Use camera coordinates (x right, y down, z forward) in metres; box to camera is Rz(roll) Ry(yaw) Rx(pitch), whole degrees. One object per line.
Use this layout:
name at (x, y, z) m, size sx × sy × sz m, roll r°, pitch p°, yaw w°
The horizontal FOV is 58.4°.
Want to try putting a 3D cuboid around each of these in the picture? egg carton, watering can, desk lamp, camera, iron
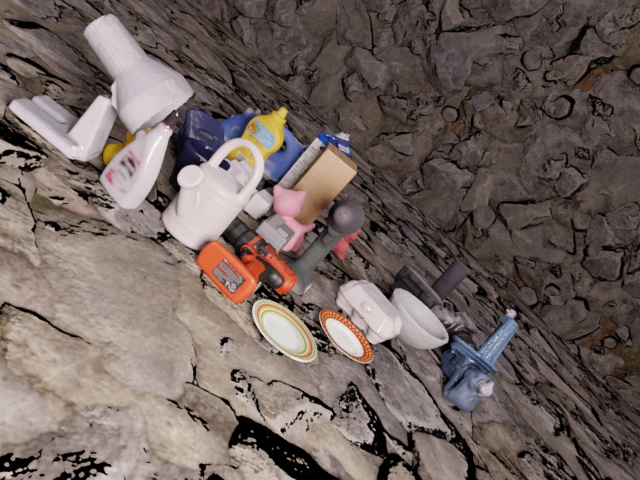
egg carton at (0.103, 0.147, 1.198) m, size 0.150 × 0.069 × 0.107 m, roll 48°, pitch 18°, yaw 19°
watering can at (-0.169, -0.082, 0.943) m, size 0.101 × 0.194 × 0.173 m, roll 41°, pitch 17°, yaw -2°
desk lamp at (-0.333, -0.226, 0.900) m, size 0.203 × 0.213 × 0.118 m, roll 39°, pitch 17°, yaw -9°
camera at (0.342, 0.242, 1.439) m, size 0.144 × 0.100 × 0.136 m, roll 33°, pitch 19°, yaw -26°
iron at (-0.152, -0.269, 1.529) m, size 0.259 × 0.141 × 0.118 m, roll 38°, pitch 17°, yaw -12°

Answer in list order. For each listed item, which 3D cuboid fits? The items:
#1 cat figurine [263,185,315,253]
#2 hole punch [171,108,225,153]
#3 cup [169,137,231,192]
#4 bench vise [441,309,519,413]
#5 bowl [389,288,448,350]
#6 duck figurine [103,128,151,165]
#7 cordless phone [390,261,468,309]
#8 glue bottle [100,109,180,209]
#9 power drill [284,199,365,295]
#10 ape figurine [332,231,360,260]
cat figurine at (-0.064, -0.055, 1.240) m, size 0.127 × 0.117 × 0.067 m, roll 47°, pitch 18°, yaw 18°
hole punch at (-0.259, -0.221, 1.263) m, size 0.109 × 0.091 × 0.101 m, roll 25°, pitch 23°, yaw -43°
cup at (-0.232, -0.129, 1.090) m, size 0.091 × 0.095 × 0.118 m, roll 50°, pitch 19°, yaw 26°
bench vise at (0.363, 0.259, 1.238) m, size 0.122 × 0.219 × 0.207 m, roll 33°, pitch 19°, yaw -26°
bowl at (0.209, 0.193, 1.309) m, size 0.168 × 0.074 × 0.167 m, roll 38°, pitch 17°, yaw -14°
duck figurine at (-0.319, -0.158, 0.984) m, size 0.078 × 0.086 × 0.104 m, roll 36°, pitch 18°, yaw -18°
cordless phone at (0.292, 0.105, 1.519) m, size 0.147 × 0.185 × 0.094 m, roll 47°, pitch 17°, yaw 16°
glue bottle at (-0.268, -0.132, 0.882) m, size 0.078 × 0.173 × 0.037 m, roll 47°, pitch 17°, yaw 15°
power drill at (0.010, 0.004, 1.104) m, size 0.075 × 0.208 × 0.230 m, roll 43°, pitch 17°, yaw 2°
ape figurine at (0.066, -0.006, 1.453) m, size 0.076 × 0.092 × 0.078 m, roll 47°, pitch 17°, yaw 16°
